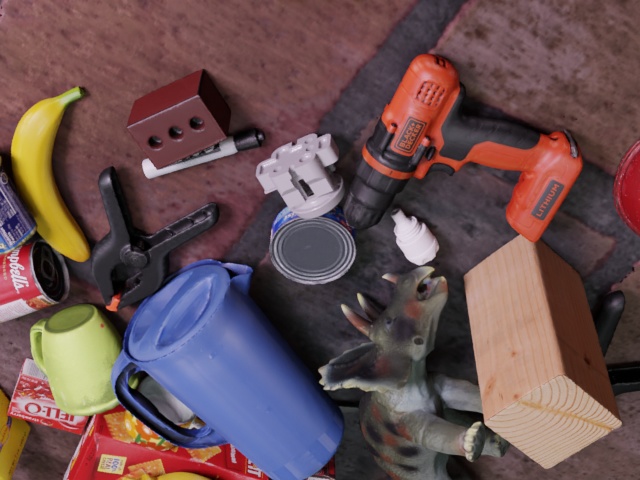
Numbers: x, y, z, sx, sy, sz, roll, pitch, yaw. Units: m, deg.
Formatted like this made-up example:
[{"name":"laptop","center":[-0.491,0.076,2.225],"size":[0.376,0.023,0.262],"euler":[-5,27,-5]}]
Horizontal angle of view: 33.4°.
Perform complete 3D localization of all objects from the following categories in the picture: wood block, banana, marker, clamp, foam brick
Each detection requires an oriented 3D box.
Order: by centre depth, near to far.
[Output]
[{"name":"foam brick","center":[-0.127,-0.109,0.967],"size":[0.078,0.051,0.053],"euler":[-22,124,18]},{"name":"marker","center":[-0.109,-0.082,1.008],"size":[0.121,0.020,0.020],"euler":[-15,126,12]},{"name":"banana","center":[-0.258,-0.057,1.020],"size":[0.069,0.037,0.198],"euler":[6,128,-2]},{"name":"wood block","center":[0.208,0.099,1.025],"size":[0.090,0.206,0.090],"euler":[38,119,-24]},{"name":"clamp","center":[-0.172,0.007,1.068],"size":[0.120,0.039,0.172],"euler":[17,131,-5]},{"name":"clamp","center":[0.293,0.144,1.164],"size":[0.210,0.036,0.164],"euler":[-32,121,25]}]

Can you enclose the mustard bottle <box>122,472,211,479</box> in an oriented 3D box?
[{"name":"mustard bottle","center":[-0.139,0.310,1.201],"size":[0.191,0.058,0.096],"euler":[29,121,-21]}]

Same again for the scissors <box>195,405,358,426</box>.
[{"name":"scissors","center":[-0.054,0.176,1.210],"size":[0.202,0.016,0.096],"euler":[-10,127,8]}]

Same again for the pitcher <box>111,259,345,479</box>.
[{"name":"pitcher","center":[-0.089,0.151,1.111],"size":[0.149,0.145,0.242],"euler":[-14,128,38]}]

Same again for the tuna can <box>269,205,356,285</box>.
[{"name":"tuna can","center":[-0.007,0.001,1.062],"size":[0.086,0.033,0.086],"euler":[1,128,1]}]

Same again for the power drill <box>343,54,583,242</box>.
[{"name":"power drill","center":[0.131,-0.063,0.989],"size":[0.187,0.057,0.185],"euler":[19,122,-14]}]

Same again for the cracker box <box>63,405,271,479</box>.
[{"name":"cracker box","center":[-0.185,0.285,1.263],"size":[0.213,0.072,0.164],"euler":[20,126,-15]}]

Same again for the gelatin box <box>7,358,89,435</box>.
[{"name":"gelatin box","center":[-0.301,0.179,1.208],"size":[0.089,0.030,0.073],"euler":[19,127,-12]}]

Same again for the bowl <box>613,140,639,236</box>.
[{"name":"bowl","center":[0.364,-0.041,1.008],"size":[0.162,0.055,0.162],"euler":[1,128,1]}]

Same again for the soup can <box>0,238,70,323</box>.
[{"name":"soup can","center":[-0.315,0.045,1.081],"size":[0.102,0.068,0.068],"euler":[-18,126,15]}]

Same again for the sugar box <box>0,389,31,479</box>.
[{"name":"sugar box","center":[-0.391,0.187,1.177],"size":[0.048,0.093,0.176],"euler":[-12,127,15]}]

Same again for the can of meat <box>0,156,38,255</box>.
[{"name":"can of meat","center":[-0.324,-0.038,1.004],"size":[0.102,0.057,0.084],"euler":[16,142,37]}]

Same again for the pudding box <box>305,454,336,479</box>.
[{"name":"pudding box","center":[-0.013,0.274,1.239],"size":[0.039,0.090,0.114],"euler":[10,128,-8]}]
